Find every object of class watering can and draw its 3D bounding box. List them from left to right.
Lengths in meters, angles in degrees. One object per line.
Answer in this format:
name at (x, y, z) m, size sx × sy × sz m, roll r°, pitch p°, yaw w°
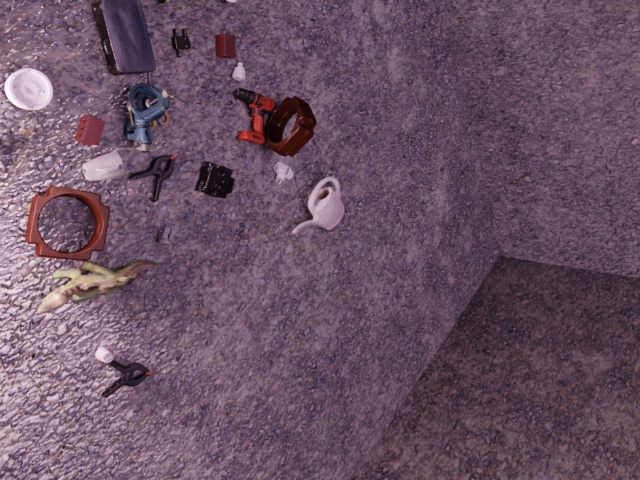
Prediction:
watering can at (0.007, -0.115, 2.276) m, size 0.220 × 0.104 × 0.353 m, roll 52°, pitch 59°, yaw -39°

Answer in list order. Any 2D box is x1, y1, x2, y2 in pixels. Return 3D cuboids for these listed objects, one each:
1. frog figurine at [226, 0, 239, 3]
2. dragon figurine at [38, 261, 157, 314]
frog figurine at (-0.318, -0.901, 1.794) m, size 0.162 × 0.123 × 0.134 m, roll -40°, pitch 145°, yaw -50°
dragon figurine at (-0.626, 0.126, 1.525) m, size 0.414 × 0.243 × 0.121 m, roll -20°, pitch 107°, yaw -42°
